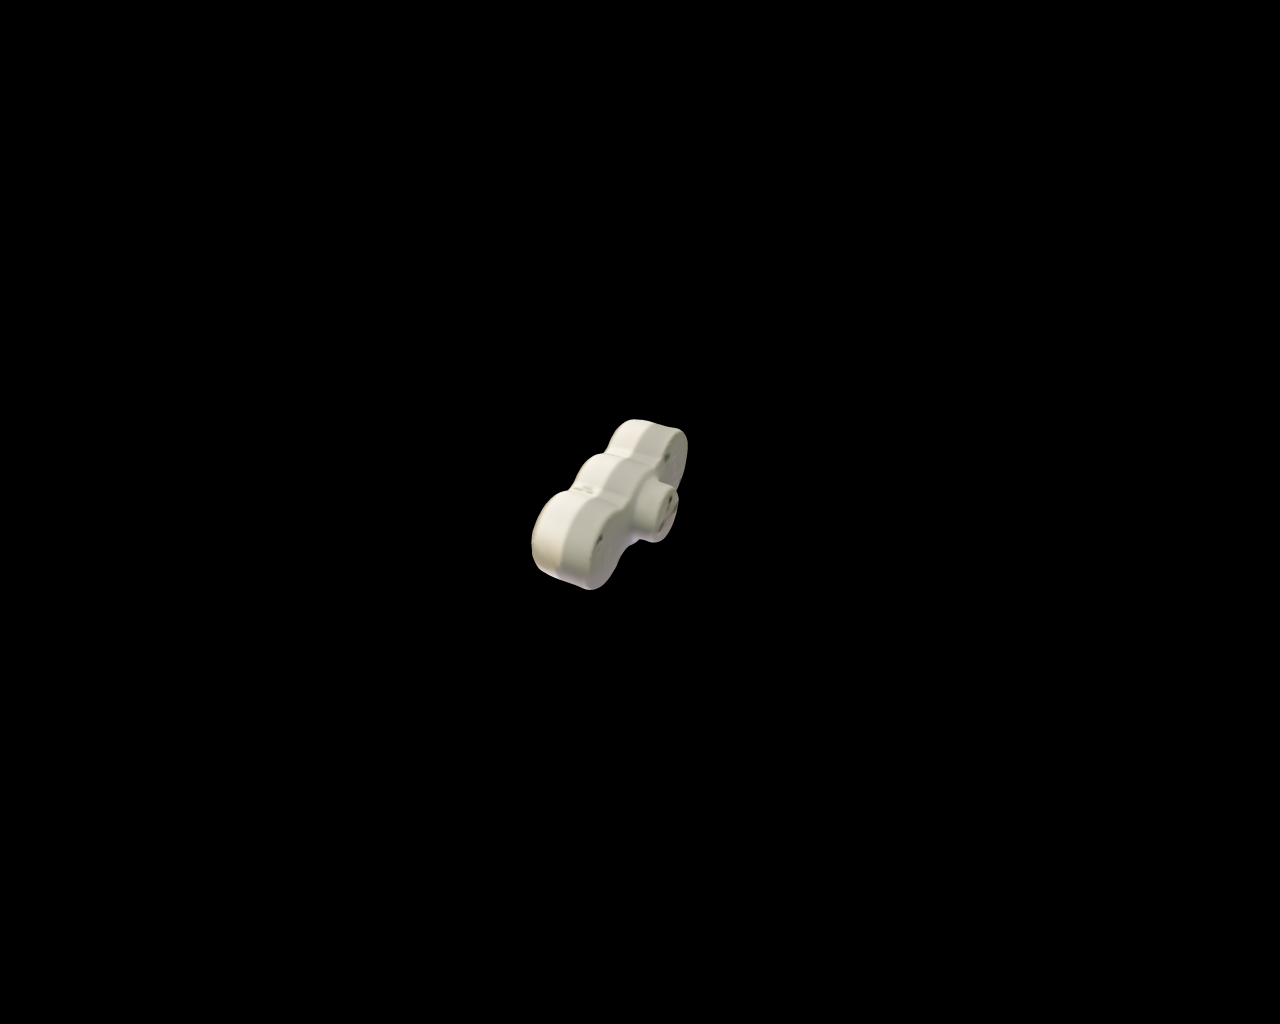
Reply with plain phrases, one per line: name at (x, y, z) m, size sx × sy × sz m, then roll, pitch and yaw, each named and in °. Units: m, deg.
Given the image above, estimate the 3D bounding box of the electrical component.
electrical component at (0.001, -0.003, 0.650) m, size 0.074 × 0.052 × 0.138 m, roll 17°, pitch 42°, yaw 21°
